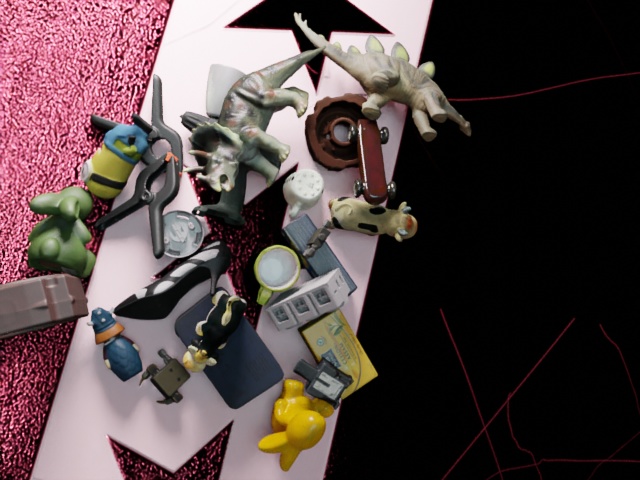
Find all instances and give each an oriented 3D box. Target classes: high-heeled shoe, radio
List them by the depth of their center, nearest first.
[{"bbox_3d":[-0.302,0.075,1.100,0.249,0.086,0.145,-11,49,5],"label":"high-heeled shoe"},{"bbox_3d":[-0.189,0.221,1.101,0.131,0.073,0.229,-36,92,-12],"label":"radio"}]

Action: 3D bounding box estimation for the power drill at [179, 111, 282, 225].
[{"bbox_3d":[-0.207,-0.143,1.131,0.232,0.086,0.207,17,74,-14],"label":"power drill"}]

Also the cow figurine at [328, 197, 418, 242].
[{"bbox_3d":[0.119,-0.047,1.166,0.195,0.127,0.085,12,86,-9],"label":"cow figurine"}]

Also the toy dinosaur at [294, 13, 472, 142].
[{"bbox_3d":[0.144,-0.354,1.182,0.471,0.105,0.199,26,46,-14],"label":"toy dinosaur"}]

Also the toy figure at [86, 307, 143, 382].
[{"bbox_3d":[-0.407,0.203,1.058,0.058,0.064,0.154,-29,91,30],"label":"toy figure"}]

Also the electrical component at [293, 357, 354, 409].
[{"bbox_3d":[0.001,0.280,1.086,0.119,0.048,0.075,29,89,-3],"label":"electrical component"}]

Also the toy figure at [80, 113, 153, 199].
[{"bbox_3d":[-0.398,-0.163,1.062,0.089,0.082,0.180,42,94,0],"label":"toy figure"}]

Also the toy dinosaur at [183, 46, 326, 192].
[{"bbox_3d":[-0.134,-0.251,1.071,0.192,0.131,0.405,23,71,-13],"label":"toy dinosaur"}]

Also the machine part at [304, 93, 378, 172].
[{"bbox_3d":[0.049,-0.238,1.203,0.179,0.056,0.179,1,86,-12],"label":"machine part"}]

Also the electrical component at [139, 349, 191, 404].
[{"bbox_3d":[-0.312,0.282,1.084,0.102,0.045,0.078,46,49,-8],"label":"electrical component"}]

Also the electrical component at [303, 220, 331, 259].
[{"bbox_3d":[-0.002,-0.003,1.104,0.021,0.063,0.094,35,78,-9],"label":"electrical component"}]

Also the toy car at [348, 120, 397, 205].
[{"bbox_3d":[0.108,-0.166,1.144,0.089,0.053,0.202,-1,66,-10],"label":"toy car"}]

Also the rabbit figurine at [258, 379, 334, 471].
[{"bbox_3d":[-0.048,0.367,1.070,0.122,0.173,0.162,47,73,-9],"label":"rabbit figurine"}]

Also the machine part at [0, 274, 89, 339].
[{"bbox_3d":[-0.535,0.123,0.963,0.201,0.201,0.087,-13,86,-13],"label":"machine part"}]

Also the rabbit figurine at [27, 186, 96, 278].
[{"bbox_3d":[-0.495,-0.033,1.026,0.121,0.159,0.170,9,68,-2],"label":"rabbit figurine"}]

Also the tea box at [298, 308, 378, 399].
[{"bbox_3d":[0.037,0.239,1.152,0.098,0.068,0.169,-32,94,-13],"label":"tea box"}]

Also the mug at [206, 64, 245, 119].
[{"bbox_3d":[-0.196,-0.305,1.147,0.109,0.081,0.107,17,90,-24],"label":"mug"}]

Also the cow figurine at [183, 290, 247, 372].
[{"bbox_3d":[-0.198,0.178,1.016,0.068,0.098,0.167,31,79,-13],"label":"cow figurine"}]

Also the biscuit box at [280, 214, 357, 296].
[{"bbox_3d":[-0.003,0.043,1.165,0.063,0.059,0.202,-35,93,-14],"label":"biscuit box"}]
